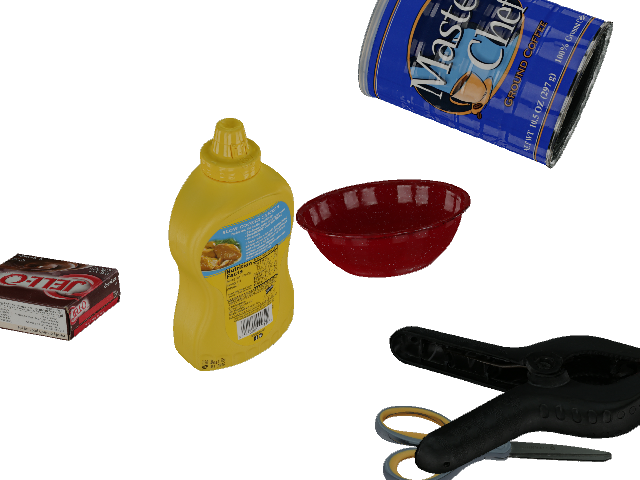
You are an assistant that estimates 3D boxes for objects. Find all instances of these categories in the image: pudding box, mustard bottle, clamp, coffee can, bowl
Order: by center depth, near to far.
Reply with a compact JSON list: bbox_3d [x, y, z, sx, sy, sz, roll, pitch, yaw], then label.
[{"bbox_3d":[0.124,0.092,0.620,0.171,0.039,0.120,-1,36,6],"label":"clamp"},{"bbox_3d":[0.110,-0.122,0.719,0.140,0.103,0.102,24,7,15],"label":"coffee can"},{"bbox_3d":[-0.062,-0.001,0.759,0.096,0.192,0.058,-26,46,-31],"label":"mustard bottle"},{"bbox_3d":[-0.253,0.050,0.971,0.114,0.039,0.090,6,21,19],"label":"pudding box"},{"bbox_3d":[0.060,-0.008,0.988,0.162,0.055,0.162,-7,19,2],"label":"bowl"}]

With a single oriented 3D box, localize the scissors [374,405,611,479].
[{"bbox_3d":[0.139,0.188,0.901,0.202,0.016,0.096,14,40,13],"label":"scissors"}]
